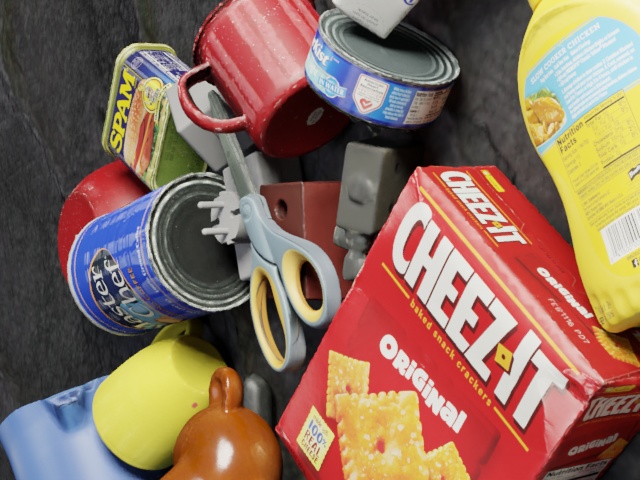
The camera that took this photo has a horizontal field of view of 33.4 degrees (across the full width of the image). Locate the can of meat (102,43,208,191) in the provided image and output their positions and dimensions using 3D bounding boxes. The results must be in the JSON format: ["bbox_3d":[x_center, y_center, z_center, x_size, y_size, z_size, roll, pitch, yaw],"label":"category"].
[{"bbox_3d":[-0.127,-0.095,0.859,0.084,0.057,0.102,41,124,41],"label":"can of meat"}]

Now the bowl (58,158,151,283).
[{"bbox_3d":[-0.191,0.002,0.954,0.162,0.055,0.162,5,96,54],"label":"bowl"}]

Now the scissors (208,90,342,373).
[{"bbox_3d":[-0.030,-0.017,0.680,0.096,0.016,0.202,-24,74,51],"label":"scissors"}]

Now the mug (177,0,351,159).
[{"bbox_3d":[-0.034,-0.103,0.689,0.081,0.117,0.093,57,157,27],"label":"mug"}]

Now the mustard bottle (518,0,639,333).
[{"bbox_3d":[0.140,-0.060,0.499,0.096,0.058,0.191,-43,59,53],"label":"mustard bottle"}]

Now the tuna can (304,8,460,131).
[{"bbox_3d":[0.035,-0.099,0.616,0.086,0.085,0.034,51,133,38],"label":"tuna can"}]

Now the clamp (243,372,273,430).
[{"bbox_3d":[-0.065,0.225,0.774,0.165,0.036,0.210,-33,70,16],"label":"clamp"}]

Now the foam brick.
[{"bbox_3d":[-0.005,0.001,0.705,0.053,0.051,0.078,-1,92,54],"label":"foam brick"}]

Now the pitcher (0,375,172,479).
[{"bbox_3d":[-0.170,0.248,0.898,0.145,0.149,0.243,-36,66,28],"label":"pitcher"}]

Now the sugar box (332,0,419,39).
[{"bbox_3d":[0.072,-0.196,0.562,0.177,0.048,0.093,-40,29,45],"label":"sugar box"}]

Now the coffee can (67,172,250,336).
[{"bbox_3d":[-0.118,0.014,0.816,0.141,0.102,0.103,-18,78,52],"label":"coffee can"}]

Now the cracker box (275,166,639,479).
[{"bbox_3d":[0.072,0.091,0.592,0.164,0.071,0.214,53,132,36],"label":"cracker box"}]
